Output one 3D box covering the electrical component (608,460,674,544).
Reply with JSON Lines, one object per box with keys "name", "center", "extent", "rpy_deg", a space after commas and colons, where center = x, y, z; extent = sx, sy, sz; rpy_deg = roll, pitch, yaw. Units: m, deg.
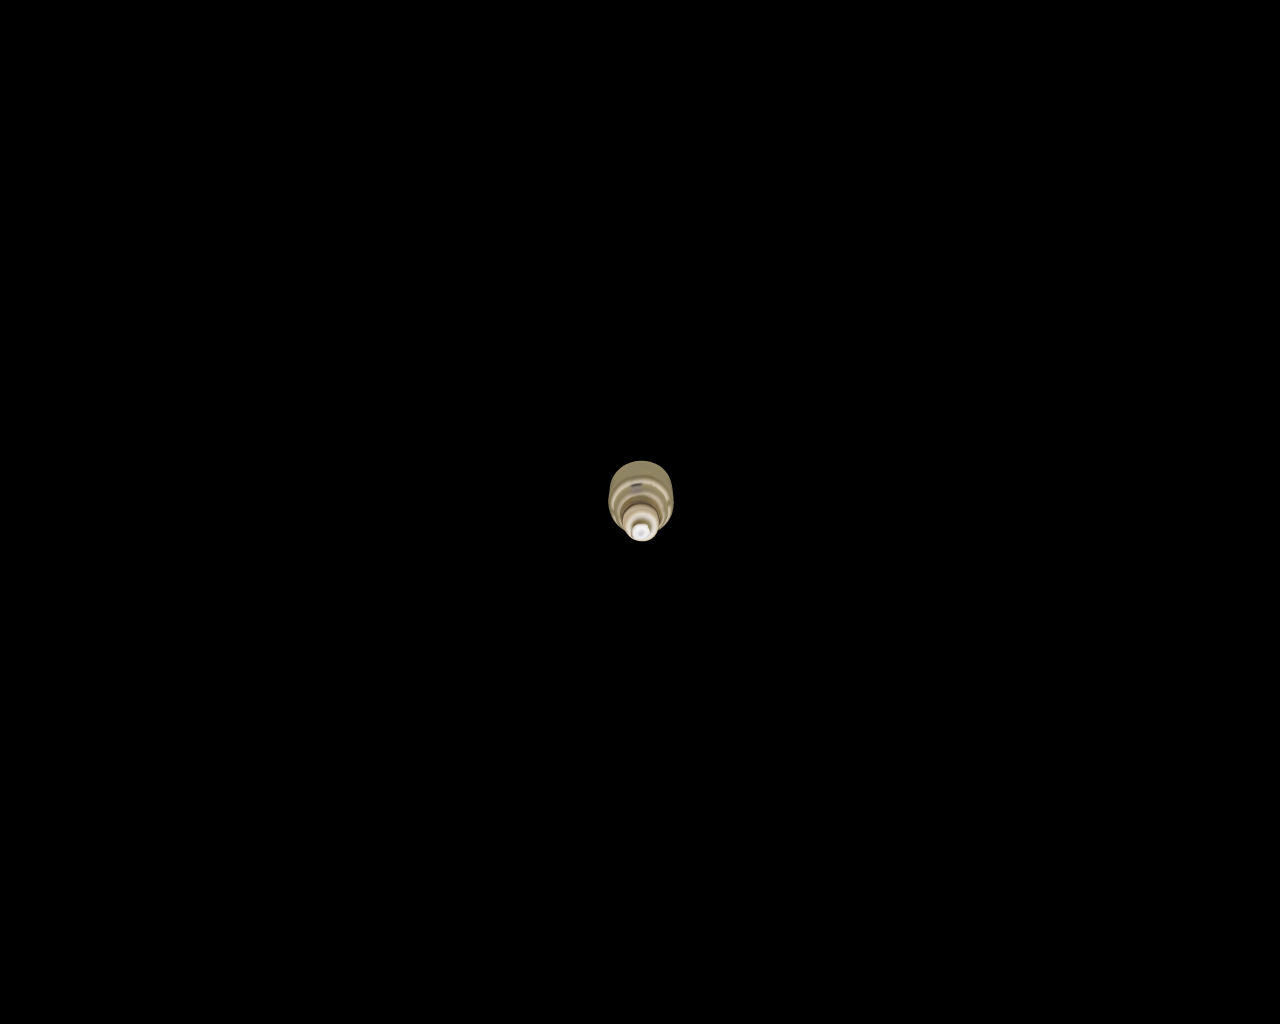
{"name": "electrical component", "center": [0.001, -0.003, 0.650], "extent": [0.040, 0.040, 0.078], "rpy_deg": [0, 23, 0]}
